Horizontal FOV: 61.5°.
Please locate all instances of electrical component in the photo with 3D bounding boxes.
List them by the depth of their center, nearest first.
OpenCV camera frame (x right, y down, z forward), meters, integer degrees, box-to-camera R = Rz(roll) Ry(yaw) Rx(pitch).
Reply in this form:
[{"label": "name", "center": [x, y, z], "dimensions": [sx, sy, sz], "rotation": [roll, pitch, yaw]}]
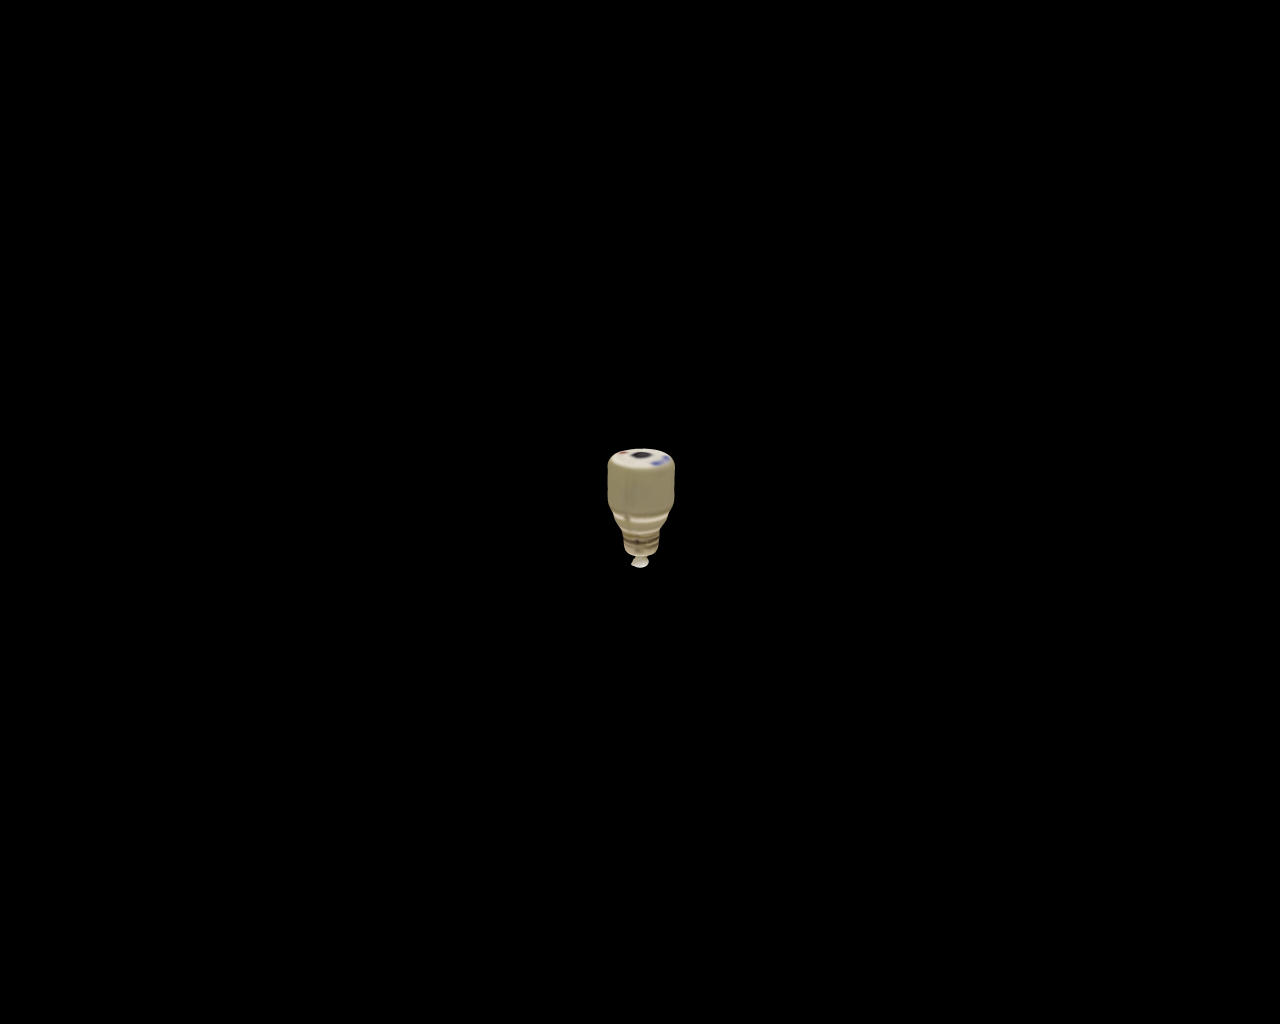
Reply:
[{"label": "electrical component", "center": [0.001, -0.003, 0.650], "dimensions": [0.040, 0.078, 0.040], "rotation": [0, 21, 0]}]
